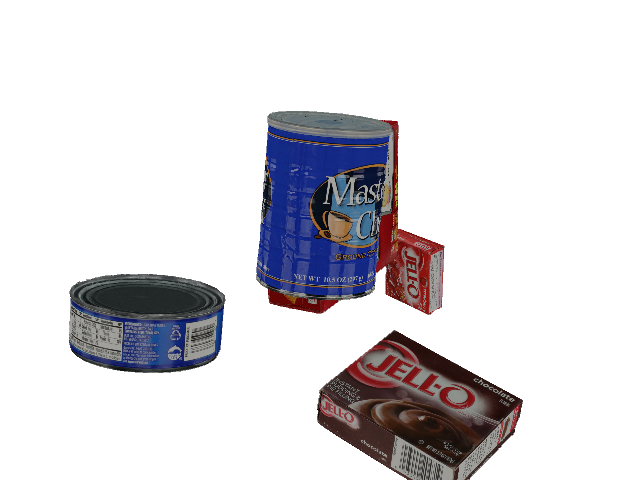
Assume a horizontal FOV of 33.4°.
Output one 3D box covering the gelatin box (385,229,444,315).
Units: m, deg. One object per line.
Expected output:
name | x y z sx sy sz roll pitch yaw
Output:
gelatin box | 0.115 0.038 1.319 0.030 0.089 0.073 -25 35 -37

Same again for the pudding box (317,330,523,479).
pudding box | 0.068 0.118 0.738 0.114 0.039 0.089 29 41 27

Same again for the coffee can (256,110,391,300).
coffee can | 0.002 -0.032 0.894 0.103 0.140 0.103 5 14 -1

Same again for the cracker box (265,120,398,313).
cracker box | 0.017 -0.035 1.151 0.072 0.164 0.213 7 18 25

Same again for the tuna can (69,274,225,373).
tuna can | -0.097 0.045 0.596 0.086 0.034 0.086 5 12 -1
